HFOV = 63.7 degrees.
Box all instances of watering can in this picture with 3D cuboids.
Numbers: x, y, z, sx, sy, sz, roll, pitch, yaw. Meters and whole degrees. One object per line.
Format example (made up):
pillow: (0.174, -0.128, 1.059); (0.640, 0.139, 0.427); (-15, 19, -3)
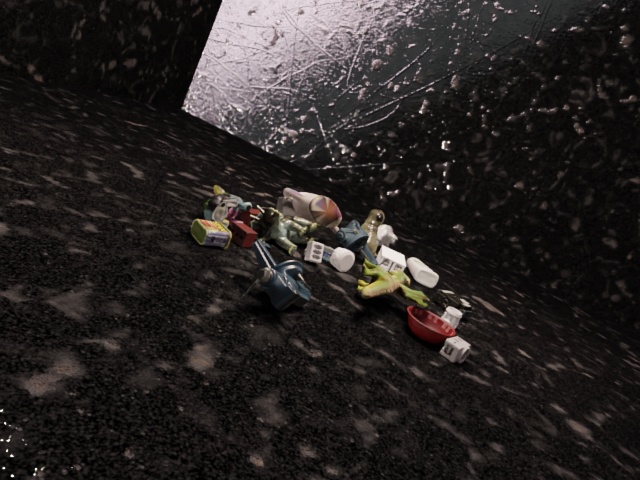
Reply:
watering can: (0.006, -0.101, 2.009); (0.343, 0.104, 0.226); (34, -7, -33)

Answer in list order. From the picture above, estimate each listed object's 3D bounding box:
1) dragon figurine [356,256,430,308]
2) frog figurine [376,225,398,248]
dragon figurine: (0.236, 0.154, 1.634); (0.243, 0.121, 0.414); (16, 13, 1)
frog figurine: (0.269, -0.015, 2.419); (0.159, 0.124, 0.136); (8, -14, -26)
